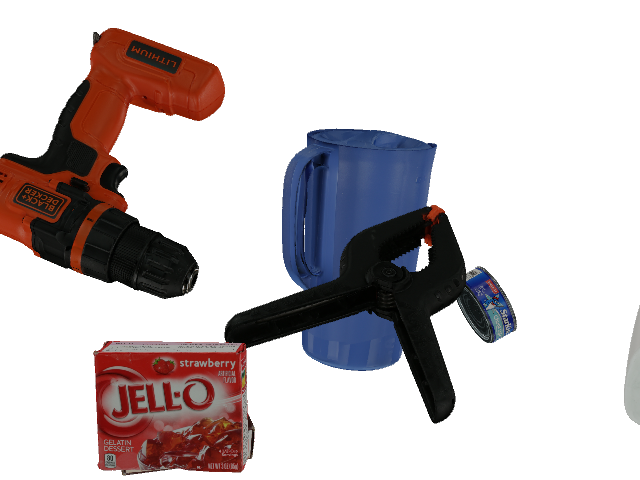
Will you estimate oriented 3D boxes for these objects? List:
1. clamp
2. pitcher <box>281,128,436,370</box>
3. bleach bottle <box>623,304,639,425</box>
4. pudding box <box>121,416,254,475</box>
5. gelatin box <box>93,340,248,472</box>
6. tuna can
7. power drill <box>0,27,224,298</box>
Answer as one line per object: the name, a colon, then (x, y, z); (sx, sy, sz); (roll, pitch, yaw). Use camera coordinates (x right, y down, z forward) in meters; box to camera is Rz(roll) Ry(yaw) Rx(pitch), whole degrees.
clamp: (0.055, 0.043, 0.764); (0.165, 0.036, 0.209); (23, 41, 24)
pitcher: (0.034, 0.008, 1.107); (0.149, 0.243, 0.145); (5, 13, 1)
bleach bottle: (0.279, 0.058, 0.759); (0.103, 0.068, 0.250); (11, 22, 19)
pudding box: (-0.121, 0.153, 0.908); (0.113, 0.039, 0.090); (-6, 26, -18)
gelatin box: (-0.088, 0.098, 0.635); (0.089, 0.073, 0.030); (0, 8, 5)
tuna can: (0.189, 0.075, 1.234); (0.033, 0.086, 0.086); (-28, 5, -10)
power drill: (-0.143, -0.059, 0.778); (0.184, 0.187, 0.057); (23, -30, 8)
